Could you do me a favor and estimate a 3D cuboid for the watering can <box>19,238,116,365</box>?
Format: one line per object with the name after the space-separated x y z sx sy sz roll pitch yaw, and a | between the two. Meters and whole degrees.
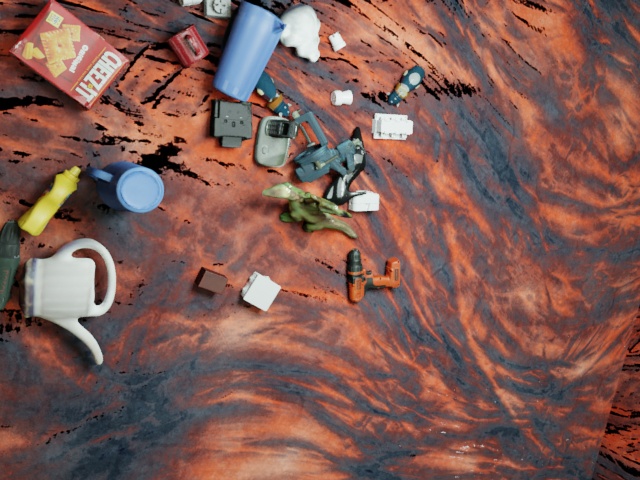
-0.652 0.165 1.333 0.224 0.104 0.345 3 98 -25 | watering can

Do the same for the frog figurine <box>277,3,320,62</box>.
-0.052 -0.585 1.474 0.139 0.122 0.158 -38 103 -34 | frog figurine

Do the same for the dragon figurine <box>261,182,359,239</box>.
0.005 -0.077 1.528 0.408 0.243 0.122 22 87 -25 | dragon figurine
